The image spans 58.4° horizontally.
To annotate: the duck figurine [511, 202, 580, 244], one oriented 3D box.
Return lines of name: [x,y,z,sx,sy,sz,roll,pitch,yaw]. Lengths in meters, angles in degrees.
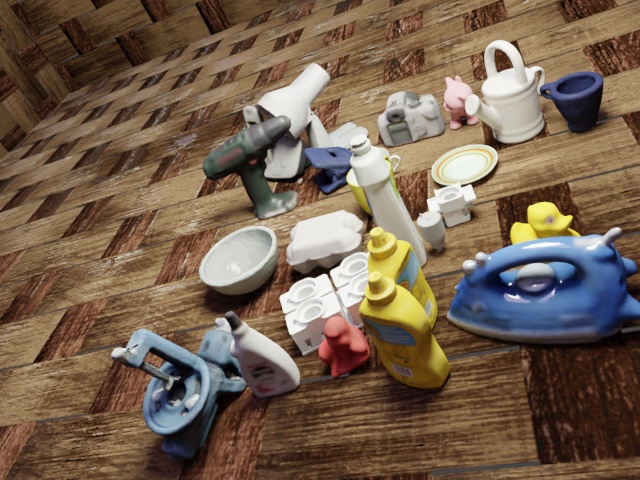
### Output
duck figurine: [0.337,-0.019,0.867,0.104,0.086,0.078,10,49,42]

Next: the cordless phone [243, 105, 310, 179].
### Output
cordless phone: [-0.112,-0.240,1.386,0.147,0.185,0.094,7,47,40]

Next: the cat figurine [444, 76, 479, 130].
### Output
cat figurine: [0.305,-0.311,1.251,0.067,0.118,0.128,-10,38,24]

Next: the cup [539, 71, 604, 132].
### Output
cup: [0.474,-0.254,1.077,0.117,0.095,0.092,15,53,46]

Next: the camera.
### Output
camera: [0.208,-0.299,1.317,0.142,0.101,0.137,-10,37,24]

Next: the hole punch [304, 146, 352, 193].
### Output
hole punch: [0.026,-0.175,1.288,0.101,0.091,0.108,-29,34,-2]

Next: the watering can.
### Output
watering can: [0.363,-0.289,1.111,0.100,0.194,0.173,13,51,45]

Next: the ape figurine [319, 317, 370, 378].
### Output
ape figurine: [0.033,0.151,0.848,0.077,0.092,0.076,5,46,39]

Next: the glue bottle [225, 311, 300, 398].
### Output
glue bottle: [-0.096,0.166,0.845,0.078,0.173,0.037,-21,34,11]

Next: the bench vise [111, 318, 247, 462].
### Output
bench vise: [-0.211,0.188,0.854,0.121,0.220,0.207,-13,36,21]

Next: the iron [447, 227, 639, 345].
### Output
iron: [0.279,0.053,0.761,0.257,0.142,0.119,-9,38,26]

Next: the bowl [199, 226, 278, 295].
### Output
bowl: [-0.147,0.053,1.120,0.167,0.075,0.167,-18,35,14]

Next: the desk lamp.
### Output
desk lamp: [-0.021,-0.296,1.371,0.203,0.214,0.117,-35,34,-11]

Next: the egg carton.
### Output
egg carton: [0.010,0.004,1.080,0.150,0.070,0.107,-15,36,18]

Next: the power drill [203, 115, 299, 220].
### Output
power drill: [-0.131,-0.154,1.264,0.229,0.209,0.075,-16,35,16]
